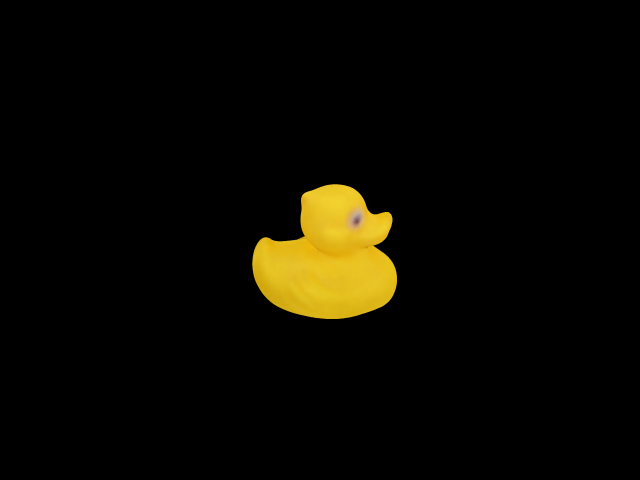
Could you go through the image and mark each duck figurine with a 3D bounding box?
[{"bbox_3d":[0.004,0.001,0.400,0.104,0.086,0.077,2,36,2],"label":"duck figurine"}]
